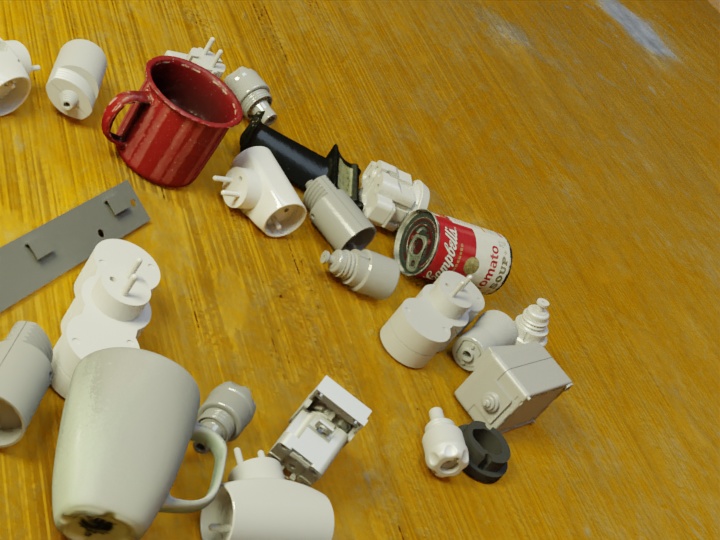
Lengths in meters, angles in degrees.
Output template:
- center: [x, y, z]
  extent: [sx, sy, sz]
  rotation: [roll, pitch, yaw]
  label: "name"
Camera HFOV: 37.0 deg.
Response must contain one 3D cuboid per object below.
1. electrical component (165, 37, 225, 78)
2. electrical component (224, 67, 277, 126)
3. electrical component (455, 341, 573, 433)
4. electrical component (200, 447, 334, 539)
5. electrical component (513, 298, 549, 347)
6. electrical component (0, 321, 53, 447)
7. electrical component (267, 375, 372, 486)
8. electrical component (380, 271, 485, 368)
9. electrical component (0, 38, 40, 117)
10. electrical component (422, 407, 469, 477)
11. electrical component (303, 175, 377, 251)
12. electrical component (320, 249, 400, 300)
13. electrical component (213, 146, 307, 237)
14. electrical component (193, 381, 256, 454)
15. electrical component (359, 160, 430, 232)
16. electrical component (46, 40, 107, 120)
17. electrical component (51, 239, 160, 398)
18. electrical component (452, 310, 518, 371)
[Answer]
- center: [-0.155, -0.188, 1.038]
  extent: [0.047, 0.076, 0.065]
  rotation: [2, 46, -45]
  label: "electrical component"
- center: [-0.110, -0.174, 1.100]
  extent: [0.062, 0.043, 0.043]
  rotation: [50, 32, 17]
  label: "electrical component"
- center: [0.132, 0.104, 0.961]
  extent: [0.096, 0.061, 0.061]
  rotation: [-7, 52, -50]
  label: "electrical component"
- center: [-0.065, 0.151, 0.711]
  extent: [0.077, 0.043, 0.079]
  rotation: [14, 38, -35]
  label: "electrical component"
- center: [0.163, 0.062, 1.042]
  extent: [0.040, 0.078, 0.040]
  rotation: [15, 32, -9]
  label: "electrical component"
- center: [-0.215, 0.066, 0.667]
  extent: [0.043, 0.043, 0.081]
  rotation: [30, 31, -13]
  label: "electrical component"
- center: [-0.031, 0.117, 0.764]
  extent: [0.042, 0.081, 0.063]
  rotation: [37, 59, 0]
  label: "electrical component"
- center: [0.078, 0.033, 0.989]
  extent: [0.052, 0.073, 0.138]
  rotation: [43, 31, 9]
  label: "electrical component"
- center: [-0.302, -0.171, 0.894]
  extent: [0.077, 0.043, 0.079]
  rotation: [45, 31, 12]
  label: "electrical component"
- center: [0.067, 0.137, 0.877]
  extent: [0.035, 0.035, 0.061]
  rotation: [22, 31, -25]
  label: "electrical component"
- center: [-0.025, -0.055, 1.028]
  extent: [0.043, 0.043, 0.081]
  rotation: [-10, 55, -52]
  label: "electrical component"
- center: [0.000, 0.000, 0.984]
  extent: [0.078, 0.040, 0.040]
  rotation: [20, 35, -28]
  label: "electrical component"
- center: [-0.098, -0.073, 0.975]
  extent: [0.079, 0.044, 0.077]
  rotation: [3, 45, -44]
  label: "electrical component"
- center: [-0.098, 0.105, 0.747]
  extent: [0.035, 0.035, 0.061]
  rotation: [37, 32, -1]
  label: "electrical component"
- center: [0.034, -0.072, 1.101]
  extent: [0.057, 0.058, 0.078]
  rotation: [22, 34, -20]
  label: "electrical component"
- center: [-0.249, -0.164, 0.940]
  extent: [0.043, 0.043, 0.081]
  rotation: [25, 33, -20]
  label: "electrical component"
- center: [-0.169, 0.023, 0.744]
  extent: [0.052, 0.073, 0.138]
  rotation: [27, 32, -18]
  label: "electrical component"
- center: [0.115, 0.069, 1.014]
  extent: [0.044, 0.044, 0.065]
  rotation: [45, 36, 12]
  label: "electrical component"
